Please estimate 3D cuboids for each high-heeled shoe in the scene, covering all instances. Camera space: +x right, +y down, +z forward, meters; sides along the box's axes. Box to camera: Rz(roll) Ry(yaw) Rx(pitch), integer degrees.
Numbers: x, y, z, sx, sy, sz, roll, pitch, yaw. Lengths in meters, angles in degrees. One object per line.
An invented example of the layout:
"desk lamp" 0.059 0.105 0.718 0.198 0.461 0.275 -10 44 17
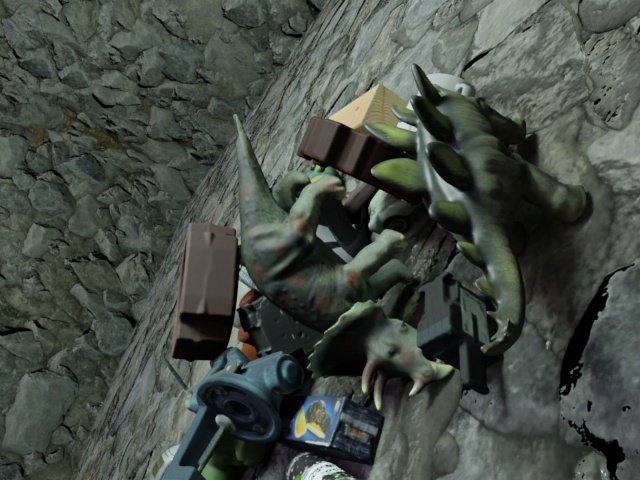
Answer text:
"high-heeled shoe" -0.002 -0.003 0.853 0.249 0.086 0.145 19 111 43

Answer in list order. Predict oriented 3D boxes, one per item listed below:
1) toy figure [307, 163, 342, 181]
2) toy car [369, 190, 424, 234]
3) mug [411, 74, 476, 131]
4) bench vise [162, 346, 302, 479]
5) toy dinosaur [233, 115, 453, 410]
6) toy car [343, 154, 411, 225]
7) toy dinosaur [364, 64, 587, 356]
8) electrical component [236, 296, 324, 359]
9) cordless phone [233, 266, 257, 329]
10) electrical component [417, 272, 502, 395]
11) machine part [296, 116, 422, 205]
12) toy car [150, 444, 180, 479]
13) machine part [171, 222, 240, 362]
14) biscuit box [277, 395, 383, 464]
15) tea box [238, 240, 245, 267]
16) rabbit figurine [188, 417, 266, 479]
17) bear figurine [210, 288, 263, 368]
"toy figure" 0.008 -0.100 1.090 0.089 0.082 0.180 -49 20 34
"toy car" 0.141 -0.080 0.772 0.201 0.056 0.073 -45 25 39
"mug" 0.182 -0.179 0.788 0.110 0.081 0.107 12 84 68
"bench vise" -0.136 0.234 0.704 0.224 0.128 0.241 -14 27 31
"toy dinosaur" -0.015 0.031 0.663 0.192 0.405 0.131 -47 -12 -19
"toy car" 0.079 -0.083 0.887 0.089 0.053 0.202 -23 -21 -53
"toy dinosaur" 0.145 -0.060 0.527 0.105 0.198 0.472 -55 24 31
"electrical component" -0.048 0.127 0.837 0.134 0.115 0.058 -26 0 -33
"cordless phone" -0.126 0.114 1.034 0.184 0.088 0.146 29 92 54
"electrical component" 0.137 0.098 0.524 0.048 0.075 0.119 -42 30 41
"machine part" 0.058 -0.101 0.696 0.056 0.179 0.179 -66 19 6
"toy car" -0.254 0.432 0.979 0.161 0.103 0.109 -66 21 -8
"machine part" -0.189 0.088 0.884 0.201 0.087 0.201 125 147 -59
"biscuit box" -0.005 0.238 0.690 0.203 0.063 0.059 -27 38 57
"tea box" -0.046 0.025 0.919 0.098 0.169 0.068 -52 22 21
"rabbit figurine" -0.168 0.343 0.878 0.159 0.121 0.170 -133 58 -73
"bear figurine" -0.140 0.201 0.951 0.196 0.131 0.120 -37 30 20
